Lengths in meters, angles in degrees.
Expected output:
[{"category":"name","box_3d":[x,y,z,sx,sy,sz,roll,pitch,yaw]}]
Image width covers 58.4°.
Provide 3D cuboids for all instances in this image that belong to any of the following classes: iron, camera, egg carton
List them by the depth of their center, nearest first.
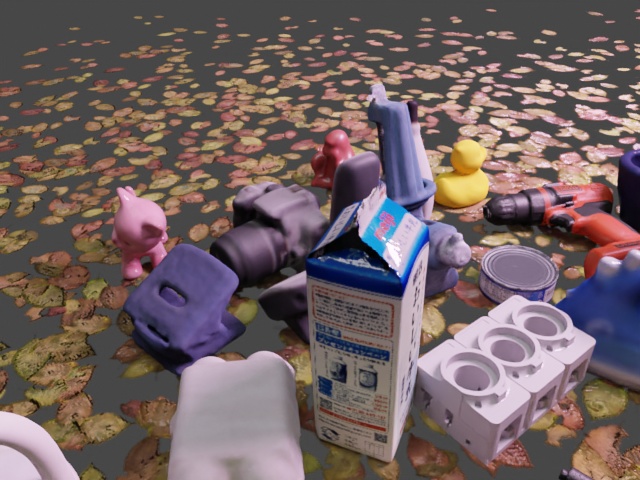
[{"category":"egg carton","box_3d":[-0.069,0.158,0.475,0.107,0.069,0.150,-5,34,-5]},{"category":"iron","box_3d":[0.337,0.065,0.532,0.257,0.141,0.119,8,35,15]},{"category":"camera","box_3d":[-0.072,-0.010,0.699,0.137,0.101,0.142,-27,41,-32]}]

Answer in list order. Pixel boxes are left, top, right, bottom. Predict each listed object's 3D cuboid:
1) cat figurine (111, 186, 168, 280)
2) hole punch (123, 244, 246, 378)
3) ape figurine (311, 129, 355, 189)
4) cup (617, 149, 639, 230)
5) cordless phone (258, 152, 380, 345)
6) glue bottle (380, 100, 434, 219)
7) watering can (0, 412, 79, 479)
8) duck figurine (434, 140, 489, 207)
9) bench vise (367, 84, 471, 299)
[{"category":"cat figurine","box_3d":[-0.223,-0.020,0.704,0.067,0.118,0.127,-14,36,-17]},{"category":"hole punch","box_3d":[-0.142,0.069,0.592,0.108,0.091,0.101,25,42,34]},{"category":"ape figurine","box_3d":[0.025,-0.124,0.871,0.076,0.092,0.077,-15,36,-18]},{"category":"cup","box_3d":[0.435,-0.054,0.746,0.091,0.095,0.117,0,34,3]},{"category":"cordless phone","box_3d":[0.006,0.002,0.601,0.148,0.185,0.093,-26,41,-31]},{"category":"glue bottle","box_3d":[0.116,-0.102,0.762,0.078,0.173,0.037,11,36,19]},{"category":"watering can","box_3d":[-0.185,0.180,0.337,0.172,0.194,0.101,27,43,35]},{"category":"duck figurine","box_3d":[0.207,-0.102,0.837,0.105,0.086,0.077,-27,41,-33]},{"category":"bench vise","box_3d":[0.103,-0.056,0.652,0.206,0.220,0.122,27,43,36]}]
